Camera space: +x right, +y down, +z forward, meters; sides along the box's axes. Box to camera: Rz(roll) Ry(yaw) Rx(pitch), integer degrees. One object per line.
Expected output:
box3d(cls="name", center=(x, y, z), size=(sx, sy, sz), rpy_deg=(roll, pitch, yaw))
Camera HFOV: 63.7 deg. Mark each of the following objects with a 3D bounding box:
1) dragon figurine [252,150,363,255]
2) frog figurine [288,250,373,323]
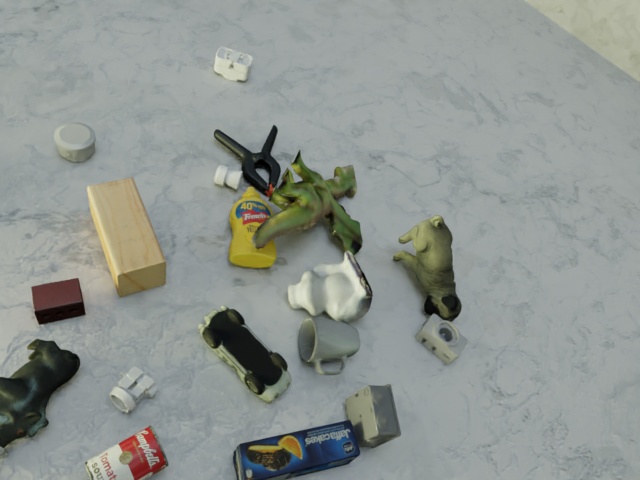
box3d(cls="dragon figurine", center=(0.003, -0.057, 1.128), size=(0.241, 0.120, 0.420), rpy_deg=(34, 41, -13))
box3d(cls="frog figurine", center=(0.022, 0.111, 1.049), size=(0.159, 0.121, 0.139), rpy_deg=(-28, 72, 6))
